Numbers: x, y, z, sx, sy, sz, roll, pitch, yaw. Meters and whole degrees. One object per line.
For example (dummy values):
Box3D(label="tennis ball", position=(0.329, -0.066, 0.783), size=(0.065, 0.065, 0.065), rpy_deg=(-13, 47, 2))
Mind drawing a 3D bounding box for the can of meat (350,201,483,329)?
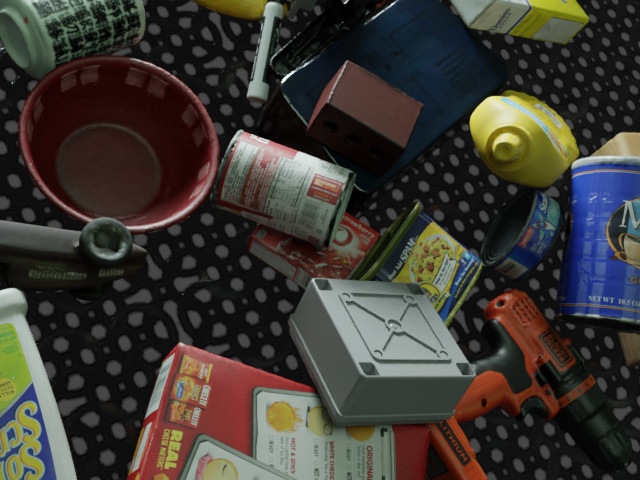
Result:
Box3D(label="can of meat", position=(0.084, 0.031, 0.929), size=(0.084, 0.058, 0.102), rpy_deg=(40, 58, -4))

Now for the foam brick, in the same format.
Box3D(label="foam brick", position=(0.037, -0.101, 0.886), size=(0.078, 0.053, 0.051), rpy_deg=(29, 61, -7))

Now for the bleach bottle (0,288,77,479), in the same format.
Box3D(label="bleach bottle", position=(-0.209, 0.166, 0.737), size=(0.102, 0.068, 0.251), rpy_deg=(-20, 78, -29))

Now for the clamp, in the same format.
Box3D(label="clamp", position=(0.013, -0.204, 0.989), size=(0.039, 0.120, 0.171), rpy_deg=(48, 23, 4))

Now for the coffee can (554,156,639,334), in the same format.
Box3D(label="coffee can", position=(0.264, 0.007, 0.930), size=(0.102, 0.103, 0.140), rpy_deg=(11, 82, -19))

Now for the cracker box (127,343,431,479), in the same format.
Box3D(label="cracker box", position=(-0.036, 0.192, 0.794), size=(0.213, 0.072, 0.164), rpy_deg=(21, 61, -14))

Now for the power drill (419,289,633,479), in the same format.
Box3D(label="power drill", position=(0.162, 0.152, 0.907), size=(0.187, 0.057, 0.184), rpy_deg=(-28, 76, -34))

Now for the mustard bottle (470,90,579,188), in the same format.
Box3D(label="mustard bottle", position=(0.183, -0.090, 0.968), size=(0.096, 0.058, 0.191), rpy_deg=(45, 20, 6))

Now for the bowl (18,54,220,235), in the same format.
Box3D(label="bowl", position=(-0.166, -0.068, 0.867), size=(0.162, 0.055, 0.162), rpy_deg=(9, 63, -19))

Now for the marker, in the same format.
Box3D(label="marker", position=(-0.047, -0.184, 0.974), size=(0.020, 0.020, 0.121), rpy_deg=(14, 79, -17))

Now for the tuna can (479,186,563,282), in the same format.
Box3D(label="tuna can", position=(0.183, -0.005, 0.971), size=(0.033, 0.086, 0.086), rpy_deg=(30, 58, -10))

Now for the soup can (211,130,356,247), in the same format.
Box3D(label="soup can", position=(-0.029, -0.041, 0.872), size=(0.102, 0.068, 0.068), rpy_deg=(20, 59, 5))

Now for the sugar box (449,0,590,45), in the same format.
Box3D(label="sugar box", position=(0.191, -0.251, 1.076), size=(0.175, 0.048, 0.093), rpy_deg=(-2, 56, -48))

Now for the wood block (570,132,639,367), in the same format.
Box3D(label="wood block", position=(0.326, 0.009, 1.024), size=(0.090, 0.090, 0.206), rpy_deg=(-1, 68, -23))

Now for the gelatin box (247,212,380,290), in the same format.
Box3D(label="gelatin box", position=(-0.006, 0.001, 0.909), size=(0.089, 0.030, 0.073), rpy_deg=(34, 58, 9))

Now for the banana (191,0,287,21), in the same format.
Box3D(label="banana", position=(-0.121, -0.256, 0.985), size=(0.198, 0.037, 0.069), rpy_deg=(37, 58, -4))
